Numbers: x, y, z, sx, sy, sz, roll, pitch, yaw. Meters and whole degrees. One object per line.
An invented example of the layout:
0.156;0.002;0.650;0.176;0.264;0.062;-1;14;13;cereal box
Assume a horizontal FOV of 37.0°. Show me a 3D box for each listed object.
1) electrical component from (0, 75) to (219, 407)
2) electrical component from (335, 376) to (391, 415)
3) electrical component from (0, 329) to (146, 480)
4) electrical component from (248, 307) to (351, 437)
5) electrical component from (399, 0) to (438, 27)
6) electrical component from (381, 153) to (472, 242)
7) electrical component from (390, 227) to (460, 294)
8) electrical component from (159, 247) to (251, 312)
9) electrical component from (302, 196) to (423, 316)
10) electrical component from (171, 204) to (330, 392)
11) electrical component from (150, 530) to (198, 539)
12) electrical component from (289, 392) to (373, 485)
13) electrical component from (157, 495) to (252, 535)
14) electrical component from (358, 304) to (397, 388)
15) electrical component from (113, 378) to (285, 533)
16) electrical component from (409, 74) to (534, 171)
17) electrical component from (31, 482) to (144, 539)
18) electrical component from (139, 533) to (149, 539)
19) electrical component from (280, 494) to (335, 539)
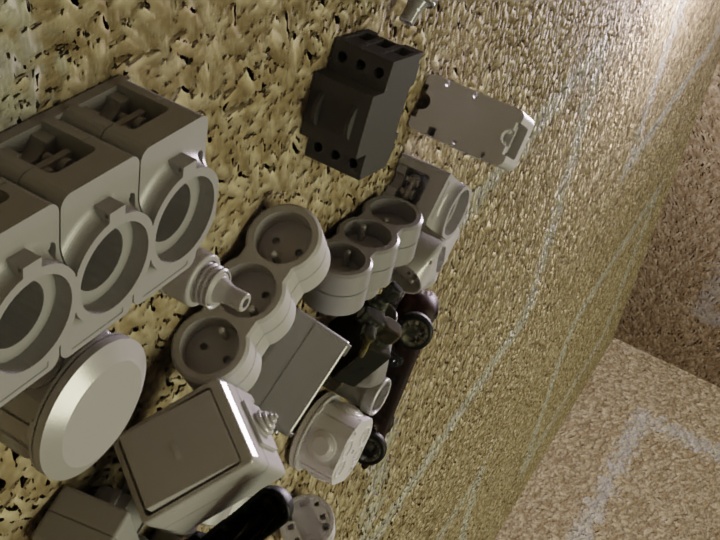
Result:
-0.134;-0.014;0.482;0.150;0.062;0.089;-43;152;-48;electrical component
0.001;0.113;1.043;0.040;0.046;0.040;-53;159;-31;electrical component
-0.151;0.062;0.552;0.080;0.051;0.080;-53;159;-31;electrical component
-0.060;0.077;0.792;0.096;0.061;0.062;-56;-176;-7;electrical component
0.048;-0.203;0.766;0.061;0.035;0.035;-61;162;-3;electrical component
0.062;-0.062;0.960;0.050;0.056;0.089;-63;162;-1;electrical component
0.058;-0.008;1.041;0.077;0.043;0.079;-52;159;-32;electrical component
-0.091;0.006;0.623;0.035;0.061;0.035;-53;159;-31;electrical component
0.000;0.000;0.878;0.138;0.052;0.073;-42;152;-49;electrical component
-0.069;0.028;0.728;0.138;0.052;0.073;-57;161;-17;electrical component
-0.126;0.228;0.841;0.073;0.052;0.138;-56;160;-22;electrical component
-0.028;0.160;1.019;0.080;0.051;0.080;-53;159;-31;electrical component
-0.107;0.139;0.773;0.073;0.052;0.138;-65;162;3;electrical component
-0.001;0.077;0.991;0.079;0.044;0.077;-46;154;-43;electrical component
-0.095;0.112;0.665;0.096;0.061;0.061;-31;155;6;electrical component
0.096;-0.124;0.915;0.050;0.089;0.056;-66;162;7;electrical component
-0.158;0.161;0.675;0.083;0.047;0.075;92;21;-51;electrical component
-0.164;0.215;0.739;0.040;0.040;0.078;-40;151;-51;electrical component
-0.051;0.258;1.083;0.055;0.055;0.047;-57;164;-19;electrical component
